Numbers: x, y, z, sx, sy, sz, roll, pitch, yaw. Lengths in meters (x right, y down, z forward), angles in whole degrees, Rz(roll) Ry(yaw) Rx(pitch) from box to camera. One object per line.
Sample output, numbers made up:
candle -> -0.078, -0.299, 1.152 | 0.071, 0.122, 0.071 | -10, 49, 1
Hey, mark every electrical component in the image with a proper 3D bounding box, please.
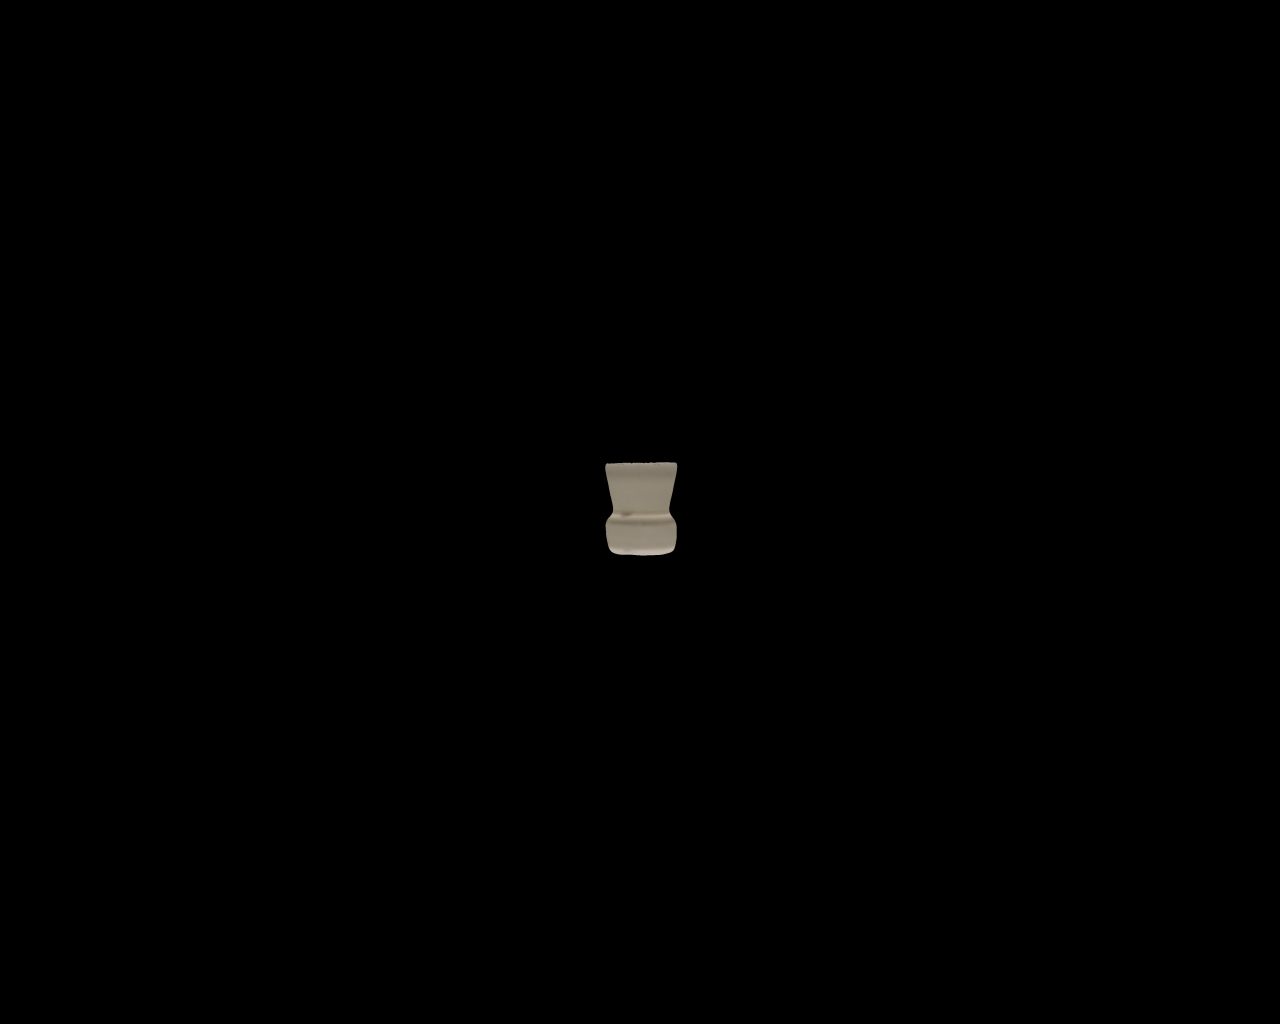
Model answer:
electrical component -> 0.001, -0.003, 0.650 | 0.045, 0.055, 0.045 | 0, 3, 0
